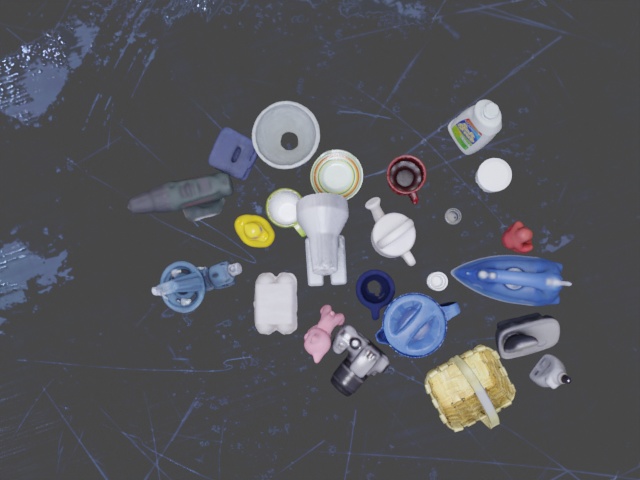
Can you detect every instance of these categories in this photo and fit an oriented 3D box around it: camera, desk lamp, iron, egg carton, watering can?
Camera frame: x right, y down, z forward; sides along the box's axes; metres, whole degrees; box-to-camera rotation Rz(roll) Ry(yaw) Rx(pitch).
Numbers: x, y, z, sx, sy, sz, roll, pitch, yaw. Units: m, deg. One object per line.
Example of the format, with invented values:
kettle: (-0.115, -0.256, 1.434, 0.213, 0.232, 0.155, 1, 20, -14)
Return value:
camera: (0.075, 0.292, 1.358, 0.143, 0.101, 0.137, 39, 89, 5)
desk lamp: (0.012, 0.005, 1.322, 0.118, 0.213, 0.203, -4, 86, 3)
iron: (0.443, 0.090, 1.331, 0.258, 0.141, 0.119, 5, 87, 3)
egg carton: (-0.107, 0.154, 1.391, 0.107, 0.069, 0.150, -2, 86, 3)
watering can: (0.165, -0.017, 1.326, 0.173, 0.194, 0.101, 34, 89, 5)

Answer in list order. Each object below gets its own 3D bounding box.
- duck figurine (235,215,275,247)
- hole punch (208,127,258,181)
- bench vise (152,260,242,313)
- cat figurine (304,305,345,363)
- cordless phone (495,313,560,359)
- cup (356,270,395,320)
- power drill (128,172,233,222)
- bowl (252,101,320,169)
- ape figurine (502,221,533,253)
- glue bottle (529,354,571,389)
duck figurine: (-0.164, -0.024, 1.397, 0.104, 0.086, 0.077, 31, 88, 5)
hole punch: (-0.209, -0.212, 1.408, 0.101, 0.091, 0.109, 24, 88, 4)
bench vise: (-0.296, 0.088, 1.330, 0.207, 0.220, 0.121, -37, 85, 0)
cat figurine: (0.005, 0.222, 1.357, 0.067, 0.118, 0.128, 28, 88, 5)
cordless phone: (0.484, 0.224, 1.299, 0.147, 0.185, 0.094, -18, 85, 2)
cup: (0.131, 0.130, 1.368, 0.091, 0.095, 0.118, -2, 86, 3)
power drill: (-0.308, -0.096, 1.347, 0.229, 0.208, 0.075, -17, 85, 2)
bowl: (-0.080, -0.251, 1.413, 0.167, 0.075, 0.167, 0, 86, 3)
ape figurine: (0.477, -0.007, 1.361, 0.076, 0.092, 0.078, -3, 86, 3)
glue bottle: (0.531, 0.306, 1.298, 0.037, 0.173, 0.078, 39, 89, 5)
